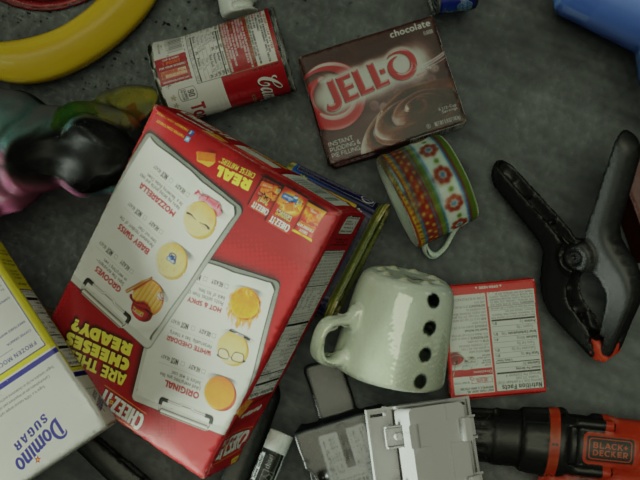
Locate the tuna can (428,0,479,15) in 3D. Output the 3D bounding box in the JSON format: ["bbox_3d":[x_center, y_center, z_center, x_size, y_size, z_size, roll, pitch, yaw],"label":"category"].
[{"bbox_3d":[0.100,-0.218,0.823,0.034,0.086,0.086,-7,84,0],"label":"tuna can"}]

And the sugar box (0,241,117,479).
[{"bbox_3d":[-0.228,0.080,0.742,0.093,0.048,0.176,-33,88,-2],"label":"sugar box"}]

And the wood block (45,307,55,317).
[{"bbox_3d":[-0.269,0.144,0.805,0.091,0.090,0.206,11,85,3],"label":"wood block"}]

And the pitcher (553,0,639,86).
[{"bbox_3d":[0.298,-0.162,0.789,0.243,0.145,0.149,26,43,9],"label":"pitcher"}]

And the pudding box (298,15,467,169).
[{"bbox_3d":[0.048,-0.115,0.838,0.113,0.039,0.090,-17,84,1],"label":"pudding box"}]

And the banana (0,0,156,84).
[{"bbox_3d":[-0.192,-0.174,0.849,0.197,0.037,0.069,-28,115,-7],"label":"banana"}]

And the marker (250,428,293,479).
[{"bbox_3d":[-0.051,0.200,0.792,0.020,0.020,0.121,22,80,5],"label":"marker"}]

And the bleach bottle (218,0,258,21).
[{"bbox_3d":[-0.099,-0.297,0.843,0.102,0.068,0.251,-11,85,-25],"label":"bleach bottle"}]

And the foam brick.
[{"bbox_3d":[0.257,-0.028,0.812,0.051,0.053,0.078,-18,84,1],"label":"foam brick"}]

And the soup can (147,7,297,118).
[{"bbox_3d":[-0.076,-0.135,0.833,0.102,0.068,0.068,-16,84,2],"label":"soup can"}]

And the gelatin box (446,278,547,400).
[{"bbox_3d":[0.132,0.076,0.821,0.073,0.030,0.089,-6,86,2],"label":"gelatin box"}]

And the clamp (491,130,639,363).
[{"bbox_3d":[0.190,0.006,0.810,0.120,0.039,0.171,1,98,46],"label":"clamp"}]

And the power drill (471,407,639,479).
[{"bbox_3d":[0.180,0.219,0.791,0.184,0.057,0.187,5,86,6],"label":"power drill"}]

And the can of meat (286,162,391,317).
[{"bbox_3d":[-0.005,0.001,0.822,0.084,0.057,0.102,27,86,7],"label":"can of meat"}]

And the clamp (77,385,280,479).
[{"bbox_3d":[-0.082,0.212,0.816,0.164,0.036,0.210,-21,83,-1],"label":"clamp"}]

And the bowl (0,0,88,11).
[{"bbox_3d":[-0.227,-0.271,0.860,0.162,0.055,0.162,0,84,3],"label":"bowl"}]

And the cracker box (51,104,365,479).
[{"bbox_3d":[-0.088,0.034,0.772,0.164,0.072,0.214,30,100,18],"label":"cracker box"}]
